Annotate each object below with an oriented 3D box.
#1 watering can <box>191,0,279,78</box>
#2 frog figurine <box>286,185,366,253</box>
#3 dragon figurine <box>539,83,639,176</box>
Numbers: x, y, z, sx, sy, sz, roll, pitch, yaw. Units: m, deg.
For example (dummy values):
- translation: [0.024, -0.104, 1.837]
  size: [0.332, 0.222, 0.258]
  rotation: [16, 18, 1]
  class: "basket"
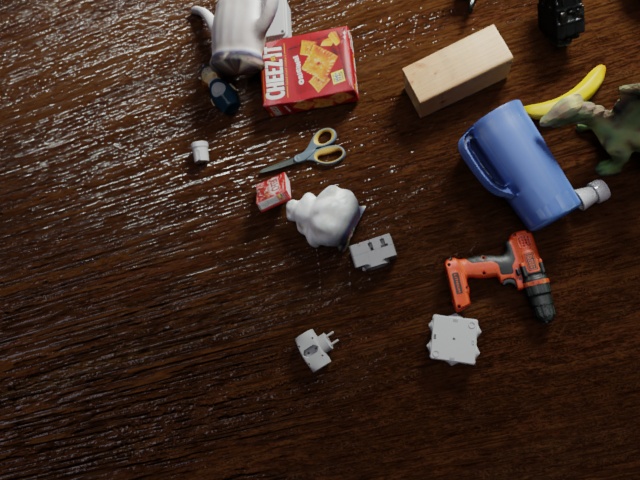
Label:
- translation: [-0.210, -0.486, 1.194]
  size: [0.348, 0.104, 0.224]
  rotation: [6, 89, 47]
  class: "watering can"
- translation: [0.003, -0.055, 1.086]
  size: [0.160, 0.124, 0.136]
  rotation: [25, 106, 4]
  class: "frog figurine"
- translation: [0.610, -0.207, 0.926]
  size: [0.410, 0.240, 0.123]
  rotation: [4, 77, 15]
  class: "dragon figurine"
